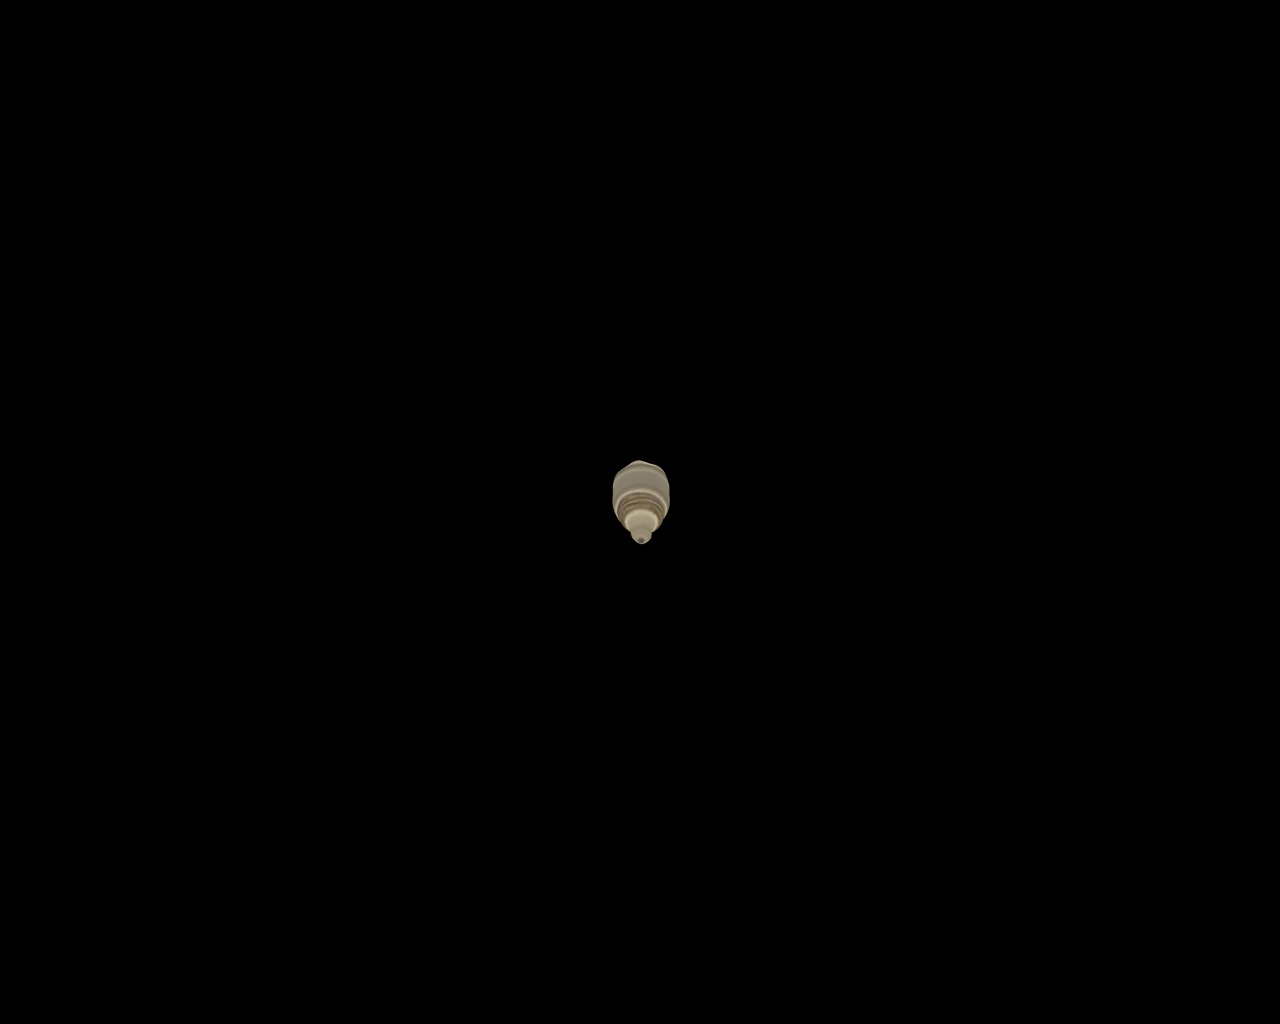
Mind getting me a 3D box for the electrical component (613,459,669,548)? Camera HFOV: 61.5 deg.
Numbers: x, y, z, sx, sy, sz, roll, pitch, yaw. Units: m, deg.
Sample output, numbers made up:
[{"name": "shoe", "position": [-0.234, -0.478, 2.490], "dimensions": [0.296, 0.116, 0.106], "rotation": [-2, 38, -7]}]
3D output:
[{"name": "electrical component", "position": [0.001, -0.003, 0.650], "dimensions": [0.035, 0.035, 0.061], "rotation": [0, 40, 0]}]
